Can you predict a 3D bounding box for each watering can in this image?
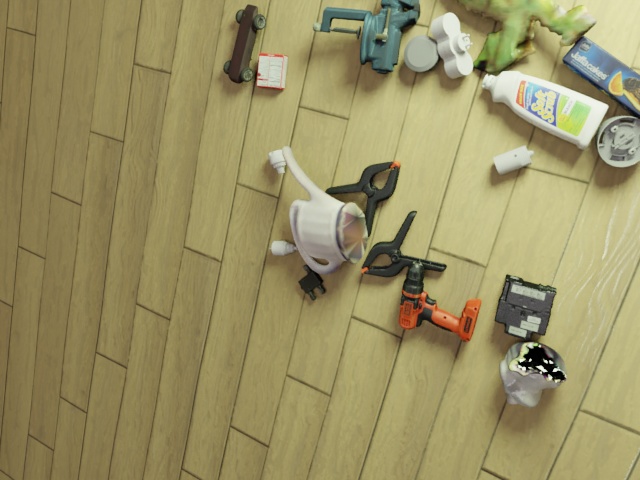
[{"bbox_3d":[0.004,-0.065,1.294,0.224,0.342,0.105,6,25,39],"label":"watering can"}]

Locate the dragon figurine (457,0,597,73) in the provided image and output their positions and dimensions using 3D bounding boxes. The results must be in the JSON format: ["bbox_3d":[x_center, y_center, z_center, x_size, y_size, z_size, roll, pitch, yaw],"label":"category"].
[{"bbox_3d":[0.368,-0.480,1.095,0.412,0.239,0.123,14,22,36],"label":"dragon figurine"}]

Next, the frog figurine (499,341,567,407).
[{"bbox_3d":[0.481,0.310,1.177,0.137,0.126,0.155,-4,-41,5],"label":"frog figurine"}]
